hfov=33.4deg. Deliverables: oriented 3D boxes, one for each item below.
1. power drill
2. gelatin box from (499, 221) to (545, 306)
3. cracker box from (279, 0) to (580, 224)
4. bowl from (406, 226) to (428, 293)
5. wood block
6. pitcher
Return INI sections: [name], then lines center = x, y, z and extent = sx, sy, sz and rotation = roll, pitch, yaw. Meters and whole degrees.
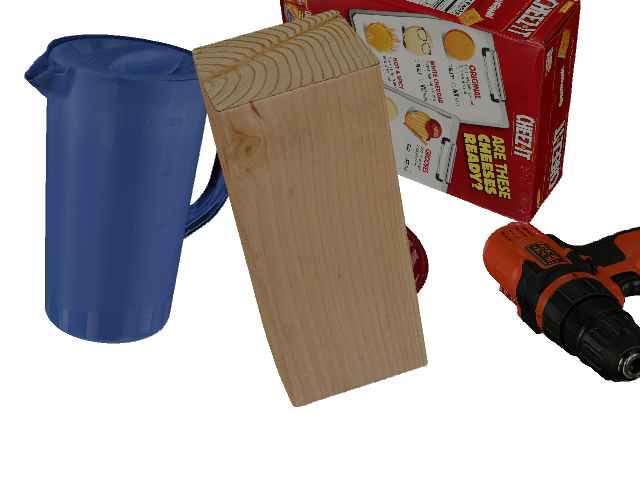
[power drill]
center = 0.230, 0.028, 0.747
extent = 0.187, 0.057, 0.184
rotation = -9, 28, -15
[gelatin box]
center = 0.231, 0.033, 1.175
extent = 0.030, 0.089, 0.073
rotation = -9, 30, -21
[cracker box]
center = 0.078, -0.124, 0.799
extent = 0.214, 0.164, 0.072
rotation = 23, 53, 26
[bowl]
center = 0.015, 0.030, 0.985
extent = 0.162, 0.055, 0.162
rotation = 6, 39, -5
[wood block]
center = -0.004, -0.016, 0.632
extent = 0.090, 0.206, 0.090
rotation = -17, 34, -6
[pitcher]
center = -0.158, -0.043, 0.892
extent = 0.149, 0.243, 0.145
rotation = 14, 23, 9
